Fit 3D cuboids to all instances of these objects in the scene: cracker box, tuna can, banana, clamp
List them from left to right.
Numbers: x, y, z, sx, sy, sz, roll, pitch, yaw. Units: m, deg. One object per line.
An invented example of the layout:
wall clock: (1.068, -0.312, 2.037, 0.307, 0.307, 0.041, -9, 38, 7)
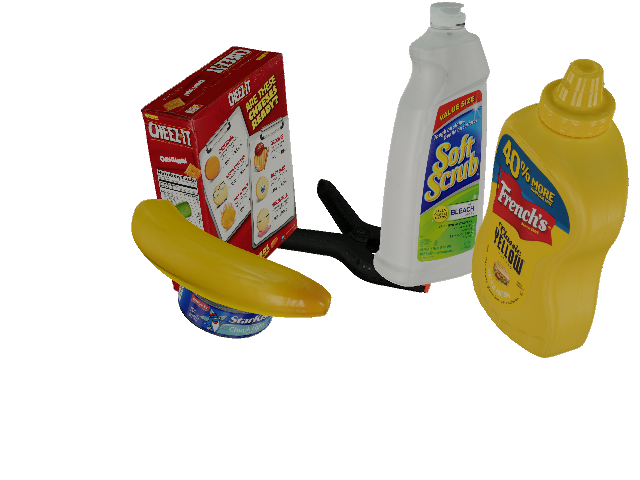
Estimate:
banana: (-0.073, 0.006, 0.686, 0.069, 0.037, 0.198, -16, 29, -30)
cracker box: (-0.098, -0.069, 1.098, 0.072, 0.214, 0.164, 13, 37, 26)
tuna can: (-0.078, 0.044, 0.913, 0.086, 0.034, 0.086, 13, 34, -9)
clamp: (0.034, 0.006, 1.263, 0.210, 0.036, 0.164, 32, 39, 24)

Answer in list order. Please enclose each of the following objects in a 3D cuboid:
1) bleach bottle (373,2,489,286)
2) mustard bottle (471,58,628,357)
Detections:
bleach bottle: (0.103, -0.089, 0.976, 0.102, 0.251, 0.068, -11, 24, -26)
mustard bottle: (0.139, -0.024, 0.638, 0.058, 0.192, 0.096, -14, 46, -18)
